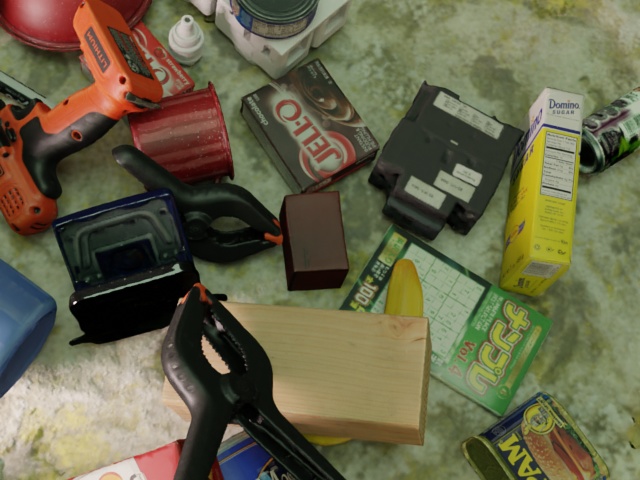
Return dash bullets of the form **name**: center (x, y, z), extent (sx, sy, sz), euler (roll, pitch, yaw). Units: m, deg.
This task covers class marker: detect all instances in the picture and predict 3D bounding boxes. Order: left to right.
- **marker**: center (-0.277, -0.135, 1.004), extent (0.121, 0.020, 0.020), euler (31, 68, 4)

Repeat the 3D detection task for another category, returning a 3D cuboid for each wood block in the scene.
- **wood block**: center (-0.015, 0.109, 0.884), extent (0.206, 0.090, 0.091), euler (4, 70, 10)

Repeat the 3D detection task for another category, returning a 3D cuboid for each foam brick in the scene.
- **foam brick**: center (-0.006, 0.001, 0.976), extent (0.053, 0.051, 0.078), euler (-3, 70, -9)

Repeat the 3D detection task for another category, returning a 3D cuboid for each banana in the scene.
- **banana**: center (0.045, 0.109, 0.941), extent (0.069, 0.037, 0.197), euler (37, 76, -1)

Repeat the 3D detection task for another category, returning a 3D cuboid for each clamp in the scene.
- **clamp**: center (-0.115, -0.028, 0.945), extent (0.171, 0.120, 0.039), euler (0, 40, -13)
- **clamp**: center (-0.057, 0.124, 0.791), extent (0.164, 0.036, 0.210), euler (17, 38, -36)

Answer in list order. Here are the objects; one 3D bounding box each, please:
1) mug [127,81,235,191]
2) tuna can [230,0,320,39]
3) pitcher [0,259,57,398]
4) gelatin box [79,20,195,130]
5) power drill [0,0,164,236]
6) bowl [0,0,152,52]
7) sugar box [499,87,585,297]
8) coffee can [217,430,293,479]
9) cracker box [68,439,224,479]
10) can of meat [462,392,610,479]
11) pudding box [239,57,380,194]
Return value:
- **mug**: center (-0.126, -0.079, 0.975), extent (0.081, 0.093, 0.117), euler (-14, 99, -9)
- **tuna can**: center (-0.042, -0.232, 1.002), extent (0.086, 0.034, 0.086), euler (3, 69, -8)
- **pitcher**: center (-0.347, 0.035, 0.867), extent (0.243, 0.145, 0.149), euler (33, 72, 1)
- **gelatin box**: center (-0.175, -0.158, 1.022), extent (0.073, 0.030, 0.089), euler (-36, 79, -20)
- **power drill**: center (-0.240, -0.124, 0.940), extent (0.188, 0.057, 0.184), euler (-38, 73, 20)
- **bowl**: center (-0.241, -0.260, 1.022), extent (0.162, 0.055, 0.162), euler (0, 61, -1)
- **sugar box**: center (0.208, -0.045, 1.005), extent (0.048, 0.093, 0.176), euler (10, 67, -6)
- **coffee can**: center (-0.054, 0.235, 0.852), extent (0.102, 0.103, 0.140), euler (-30, 77, -18)
- **cracker box**: center (-0.161, 0.257, 0.791), extent (0.214, 0.072, 0.164), euler (-22, 77, 15)
- **can of meat**: center (0.189, 0.195, 0.931), extent (0.083, 0.057, 0.102), euler (-30, 77, -21)
- **pudding box**: center (-0.011, -0.106, 1.023), extent (0.090, 0.039, 0.113), euler (-30, 76, -18)
